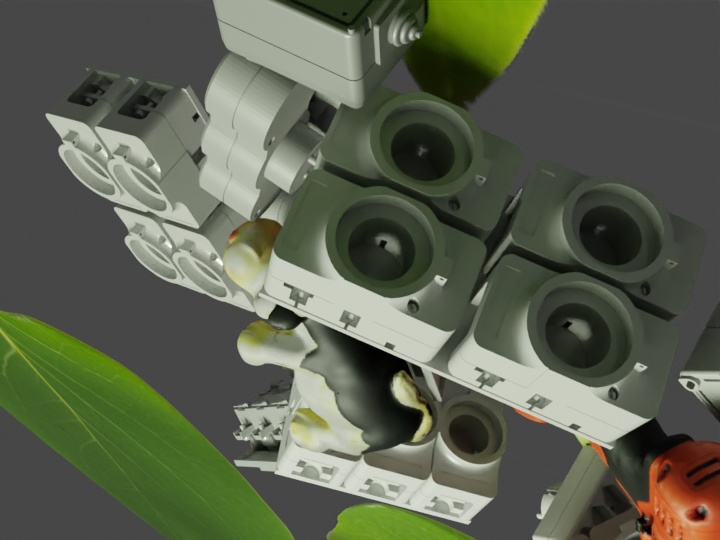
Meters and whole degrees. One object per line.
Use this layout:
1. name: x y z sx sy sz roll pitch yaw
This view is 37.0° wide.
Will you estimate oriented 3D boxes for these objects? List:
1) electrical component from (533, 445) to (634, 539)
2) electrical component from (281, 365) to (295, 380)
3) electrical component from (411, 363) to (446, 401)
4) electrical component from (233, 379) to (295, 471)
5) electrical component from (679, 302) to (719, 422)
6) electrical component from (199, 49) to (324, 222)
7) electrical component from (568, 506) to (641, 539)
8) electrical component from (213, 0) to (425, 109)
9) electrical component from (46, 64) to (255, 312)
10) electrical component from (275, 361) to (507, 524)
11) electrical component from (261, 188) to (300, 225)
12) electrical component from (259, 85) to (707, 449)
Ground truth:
1. electrical component: 0.158 0.174 0.782 0.047 0.083 0.076 45 155 -18
2. electrical component: -0.011 0.080 0.879 0.100 0.048 0.099 5 141 49
3. electrical component: 0.055 0.016 0.653 0.063 0.078 0.121 1 144 18
4. electrical component: -0.053 0.125 0.871 0.121 0.079 0.063 -17 102 61
5. electrical component: 0.215 0.058 0.523 0.096 0.061 0.062 46 154 -21
6. electrical component: -0.043 -0.067 0.592 0.074 0.052 0.138 34 156 5
7. electrical component: 0.190 0.200 0.681 0.061 0.150 0.089 61 -177 -40
8. electrical component: -0.013 -0.120 0.499 0.096 0.061 0.061 28 155 18
9. electrical component: -0.138 -0.054 0.789 0.105 0.060 0.186 17 150 36
10. electrical component: 0.024 0.115 0.780 0.150 0.089 0.061 17 144 -9
11. electrical component: 0.000 0.000 0.713 0.074 0.052 0.138 7 143 47
12. electrical component: 0.060 -0.005 0.514 0.186 0.105 0.060 24 156 -1
